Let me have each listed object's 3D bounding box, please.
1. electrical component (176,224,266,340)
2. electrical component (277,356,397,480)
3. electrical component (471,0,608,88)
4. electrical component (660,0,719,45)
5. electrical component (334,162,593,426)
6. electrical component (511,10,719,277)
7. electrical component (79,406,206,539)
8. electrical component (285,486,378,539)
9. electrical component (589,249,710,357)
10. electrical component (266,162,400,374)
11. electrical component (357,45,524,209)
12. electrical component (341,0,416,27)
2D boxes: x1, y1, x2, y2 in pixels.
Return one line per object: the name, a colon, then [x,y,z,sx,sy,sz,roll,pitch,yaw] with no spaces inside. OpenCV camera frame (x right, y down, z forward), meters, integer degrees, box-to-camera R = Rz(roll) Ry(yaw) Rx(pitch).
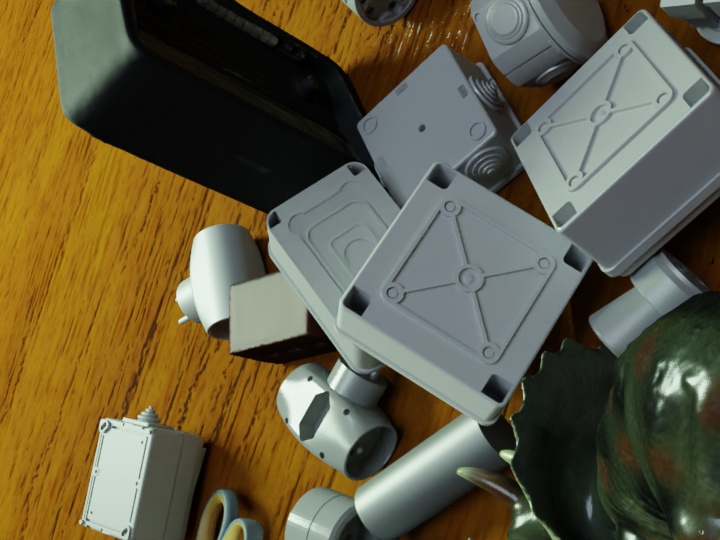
electrical component: [-0.112,0.016,0.815,0.079,0.043,0.077,-29,60,31]
electrical component: [-0.007,0.083,0.707,0.077,0.043,0.079,37,102,40]
electrical component: [0.110,-0.152,0.654,0.051,0.080,0.080,-29,60,37]
electrical component: [0.201,-0.153,0.592,0.066,0.055,0.048,5,81,41]
electrical component: [0.058,0.013,0.613,0.109,0.056,0.108,32,73,8]
electrical component: [0.148,-0.070,0.588,0.109,0.056,0.108,-45,30,21]
electrical component: [-0.158,0.150,0.802,0.062,0.061,0.096,4,80,41]
electrical component: [-0.040,0.207,0.692,0.074,0.052,0.138,12,84,41]
electrical component: [0.159,0.022,0.583,0.055,0.045,0.045,-49,52,18]
electrical component: [0.000,0.000,0.680,0.078,0.057,0.113,-33,72,-13]
electrical component: [0.054,-0.085,0.701,0.100,0.048,0.099,-40,55,24]
electrical component: [0.008,-0.210,0.773,0.055,0.055,0.047,-55,46,14]
